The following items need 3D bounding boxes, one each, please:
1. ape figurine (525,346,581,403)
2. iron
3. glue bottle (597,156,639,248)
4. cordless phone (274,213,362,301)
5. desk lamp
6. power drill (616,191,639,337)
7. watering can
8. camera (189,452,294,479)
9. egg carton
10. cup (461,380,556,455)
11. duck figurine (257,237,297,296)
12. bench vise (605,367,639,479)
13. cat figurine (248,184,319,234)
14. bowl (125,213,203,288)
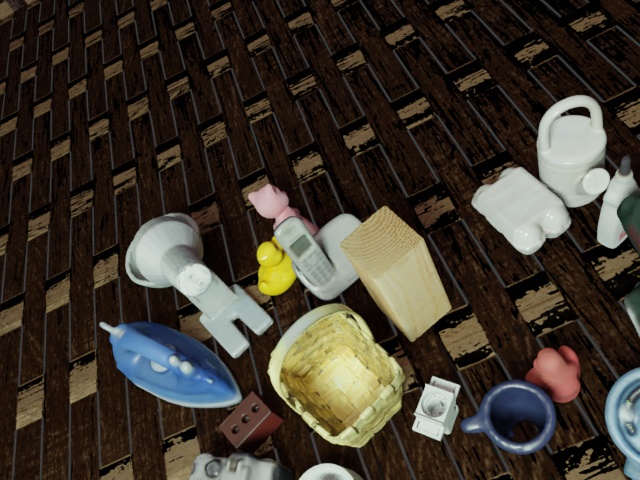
[{"bbox_3d":[0.312,0.174,0.768,0.077,0.092,0.076,-21,52,10],"label":"ape figurine"},{"bbox_3d":[-0.258,0.203,0.972,0.257,0.142,0.119,14,65,31],"label":"iron"},{"bbox_3d":[0.432,-0.061,0.822,0.037,0.174,0.078,32,75,37],"label":"glue bottle"},{"bbox_3d":[0.009,0.003,0.961,0.148,0.186,0.093,-44,51,-9],"label":"cordless phone"},{"bbox_3d":[-0.208,0.073,0.992,0.118,0.214,0.202,-46,52,-10],"label":"desk lamp"},{"bbox_3d":[0.439,0.060,0.713,0.075,0.209,0.229,-18,52,12],"label":"power drill"},{"bbox_3d":[0.391,-0.140,0.881,0.101,0.195,0.172,-37,51,-2],"label":"watering can"},{"bbox_3d":[-0.124,0.381,0.817,0.142,0.101,0.137,-6,56,21],"label":"camera"},{"bbox_3d":[0.325,-0.050,0.930,0.107,0.070,0.150,-35,51,-1],"label":"egg carton"},{"bbox_3d":[0.248,0.244,0.748,0.117,0.095,0.091,-17,53,13],"label":"cup"},{"bbox_3d":[-0.087,0.042,1.041,0.077,0.086,0.105,10,63,29],"label":"duck figurine"},{"bbox_3d":[0.392,0.163,0.656,0.121,0.220,0.207,-2,57,23],"label":"bench vise"},{"bbox_3d":[-0.074,-0.056,1.082,0.067,0.118,0.127,-45,52,-9],"label":"cat figurine"},{"bbox_3d":[-0.299,0.033,1.151,0.167,0.075,0.167,-12,54,17],"label":"bowl"}]
